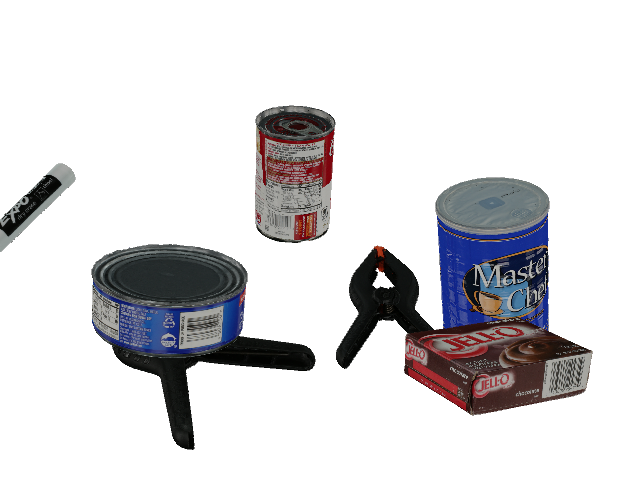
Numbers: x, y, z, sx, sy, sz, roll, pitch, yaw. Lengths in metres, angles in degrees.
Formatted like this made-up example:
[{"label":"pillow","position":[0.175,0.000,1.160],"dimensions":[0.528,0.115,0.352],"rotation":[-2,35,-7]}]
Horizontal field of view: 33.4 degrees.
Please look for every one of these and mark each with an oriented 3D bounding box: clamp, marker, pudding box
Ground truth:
[{"label":"clamp","position":[-0.120,0.101,1.002],"dimensions":[0.164,0.036,0.210],"rotation":[-23,41,-35]},{"label":"clamp","position":[0.083,0.076,1.192],"dimensions":[0.120,0.171,0.039],"rotation":[7,-42,1]},{"label":"marker","position":[-0.227,-0.015,0.799],"dimensions":[0.020,0.020,0.121],"rotation":[0,39,37]},{"label":"pudding box","position":[0.133,0.093,0.812],"dimensions":[0.113,0.039,0.090],"rotation":[-4,16,-29]}]

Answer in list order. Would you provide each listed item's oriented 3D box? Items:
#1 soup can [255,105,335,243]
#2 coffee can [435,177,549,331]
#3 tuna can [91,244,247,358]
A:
[{"label":"soup can","position":[-0.023,-0.057,0.926],"dimensions":[0.068,0.102,0.068],"rotation":[2,29,-1]},{"label":"coffee can","position":[0.162,0.025,1.001],"dimensions":[0.103,0.140,0.103],"rotation":[-5,29,3]},{"label":"tuna can","position":[-0.084,0.033,0.594],"dimensions":[0.086,0.034,0.086],"rotation":[5,20,-2]}]
